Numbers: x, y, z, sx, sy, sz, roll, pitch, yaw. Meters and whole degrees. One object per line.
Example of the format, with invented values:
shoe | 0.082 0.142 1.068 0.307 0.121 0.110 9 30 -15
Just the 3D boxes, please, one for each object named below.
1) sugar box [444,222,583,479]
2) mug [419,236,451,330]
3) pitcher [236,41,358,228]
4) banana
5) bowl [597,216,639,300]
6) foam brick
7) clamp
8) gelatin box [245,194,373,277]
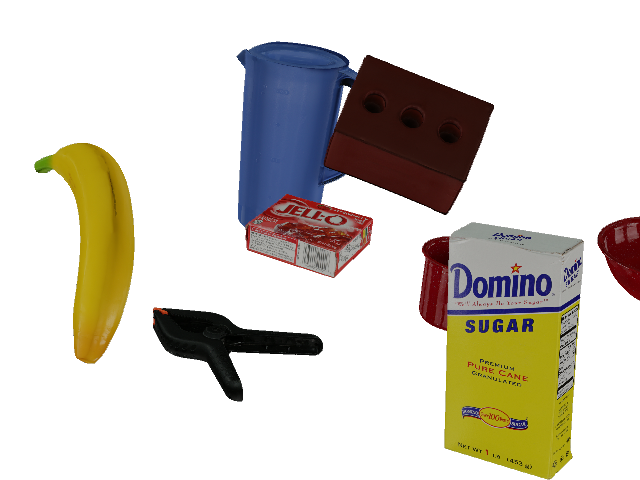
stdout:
sugar box | 0.142 0.081 0.795 0.093 0.176 0.048 10 22 34
mug | 0.167 0.052 1.201 0.117 0.081 0.093 7 24 4
pitcher | -0.034 -0.127 1.385 0.144 0.243 0.149 -2 25 -23
banana | -0.157 -0.007 0.741 0.037 0.198 0.070 19 -55 -37
bowl | 0.380 0.030 1.159 0.162 0.055 0.162 0 26 0
foam brick | 0.048 -0.058 0.596 0.078 0.053 0.051 22 -19 4
clamp | -0.124 0.125 1.262 0.210 0.036 0.164 15 23 25
gelatin box | -0.010 -0.006 0.927 0.089 0.030 0.073 17 30 22
